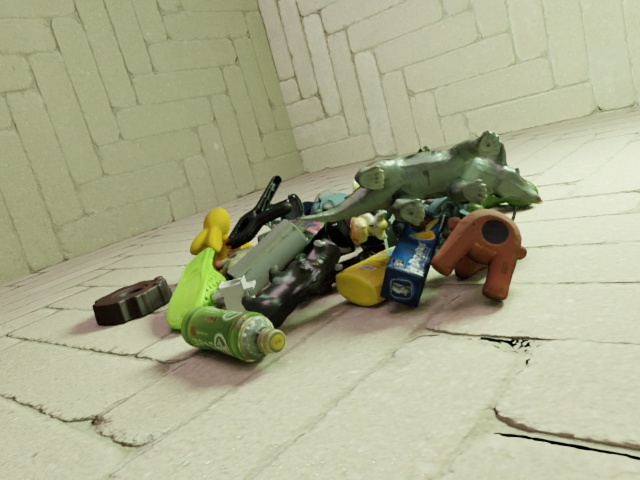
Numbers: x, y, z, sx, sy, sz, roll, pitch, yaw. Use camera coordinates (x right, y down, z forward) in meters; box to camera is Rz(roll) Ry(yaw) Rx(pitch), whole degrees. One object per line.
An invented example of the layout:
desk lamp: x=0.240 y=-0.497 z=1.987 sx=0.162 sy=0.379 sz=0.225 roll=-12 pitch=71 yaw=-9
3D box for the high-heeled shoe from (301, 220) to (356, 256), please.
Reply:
high-heeled shoe: x=-0.007 y=0.016 z=1.053 sx=0.145 sy=0.086 sz=0.248 roll=-22 pitch=-16 yaw=5

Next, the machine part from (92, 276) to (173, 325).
machine part: x=-0.439 y=0.141 z=1.259 sx=0.179 sy=0.056 sz=0.179 roll=-16 pitch=12 yaw=3

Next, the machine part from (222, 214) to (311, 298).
machine part: x=-0.107 y=0.039 z=1.106 sx=0.243 sy=0.079 sz=0.079 roll=-45 pitch=22 yaw=-18

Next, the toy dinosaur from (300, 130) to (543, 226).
toy dinosaur: x=0.164 y=-0.095 z=0.890 sx=0.405 sy=0.131 sz=0.192 roll=-8 pitch=3 yaw=0

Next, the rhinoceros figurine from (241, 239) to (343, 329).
rhinoceros figurine: x=-0.043 y=0.071 z=0.883 sx=0.190 sy=0.073 sz=0.112 roll=-44 pitch=11 yaw=-23

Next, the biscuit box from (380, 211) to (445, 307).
biscuit box: x=0.153 y=0.022 z=0.866 sx=0.059 sy=0.062 sz=0.203 roll=16 pitch=34 yaw=13

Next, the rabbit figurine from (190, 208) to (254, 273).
rabbit figurine: x=-0.261 y=0.006 z=1.377 sx=0.122 sy=0.173 sz=0.162 roll=-5 pitch=11 yaw=28

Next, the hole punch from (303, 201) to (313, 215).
hole punch: x=-0.054 y=-0.061 z=1.642 sx=0.116 sy=0.092 sz=0.142 roll=-24 pitch=17 yaw=-21

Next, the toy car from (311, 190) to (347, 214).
toy car: x=0.035 y=-0.098 z=1.562 sx=0.162 sy=0.103 sz=0.109 roll=-21 pitch=-32 yaw=-21

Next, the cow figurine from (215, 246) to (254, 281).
cow figurine: x=-0.168 y=0.062 z=1.219 sx=0.127 sy=0.085 sz=0.195 roll=-16 pitch=7 yaw=8

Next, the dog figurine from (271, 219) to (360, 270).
dog figurine: x=-0.003 y=-0.004 z=1.255 sx=0.219 sy=0.108 sz=0.191 roll=-13 pitch=11 yaw=-3

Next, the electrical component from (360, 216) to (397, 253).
electrical component: x=0.124 y=-0.024 z=1.153 sx=0.058 sy=0.114 sz=0.134 roll=-6 pitch=14 yaw=23

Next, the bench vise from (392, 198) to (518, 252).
bench vise: x=0.267 y=-0.034 z=1.034 sx=0.223 sy=0.128 sz=0.241 roll=-13 pitch=28 yaw=-42

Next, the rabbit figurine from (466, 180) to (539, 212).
rabbit figurine: x=0.413 y=-0.105 z=1.247 sx=0.170 sy=0.121 sz=0.159 roll=7 pitch=10 yaw=15

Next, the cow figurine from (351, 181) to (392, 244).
cow figurine: x=0.103 y=-0.050 z=1.014 sx=0.098 sy=0.068 sz=0.167 roll=2 pitch=38 yaw=5

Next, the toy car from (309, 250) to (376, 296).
toy car: x=0.017 y=0.069 z=1.003 sx=0.202 sy=0.053 sz=0.089 roll=-19 pitch=-4 yaw=-14

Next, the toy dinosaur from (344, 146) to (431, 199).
toy dinosaur: x=0.164 y=-0.120 z=1.354 sx=0.199 sy=0.105 sz=0.471 roll=-22 pitch=-11 yaw=-16

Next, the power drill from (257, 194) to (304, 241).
power drill: x=-0.064 y=-0.044 z=1.409 sx=0.232 sy=0.086 sz=0.207 roll=-20 pitch=-17 yaw=0

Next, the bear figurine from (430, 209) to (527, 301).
bear figurine: x=0.235 y=0.025 z=0.832 sx=0.132 sy=0.120 sz=0.195 roll=-60 pitch=-7 yaw=-12
